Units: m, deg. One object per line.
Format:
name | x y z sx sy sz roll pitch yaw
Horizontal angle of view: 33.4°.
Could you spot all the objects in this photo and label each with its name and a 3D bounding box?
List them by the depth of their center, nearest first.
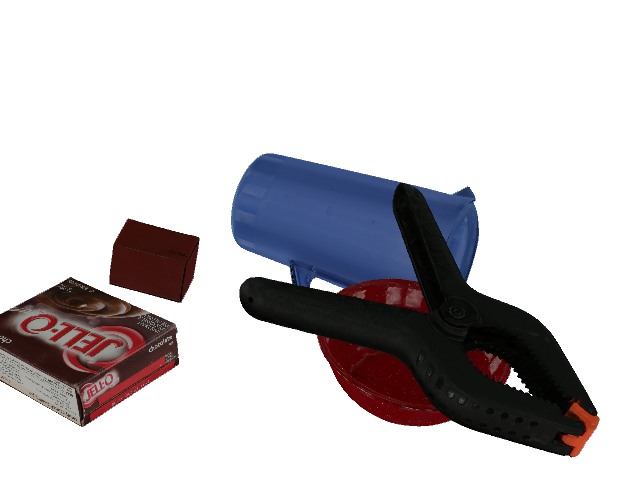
clamp | 0.066 0.055 0.631 0.164 0.036 0.210 -26 57 -36
pudding box | -0.167 0.073 0.729 0.114 0.039 0.089 17 32 34
bowl | 0.072 0.102 0.881 0.162 0.055 0.162 7 34 -5
foam brick | -0.168 0.020 1.081 0.078 0.051 0.053 15 33 2
pitcher | 0.030 -0.001 1.096 0.243 0.145 0.149 17 23 21
